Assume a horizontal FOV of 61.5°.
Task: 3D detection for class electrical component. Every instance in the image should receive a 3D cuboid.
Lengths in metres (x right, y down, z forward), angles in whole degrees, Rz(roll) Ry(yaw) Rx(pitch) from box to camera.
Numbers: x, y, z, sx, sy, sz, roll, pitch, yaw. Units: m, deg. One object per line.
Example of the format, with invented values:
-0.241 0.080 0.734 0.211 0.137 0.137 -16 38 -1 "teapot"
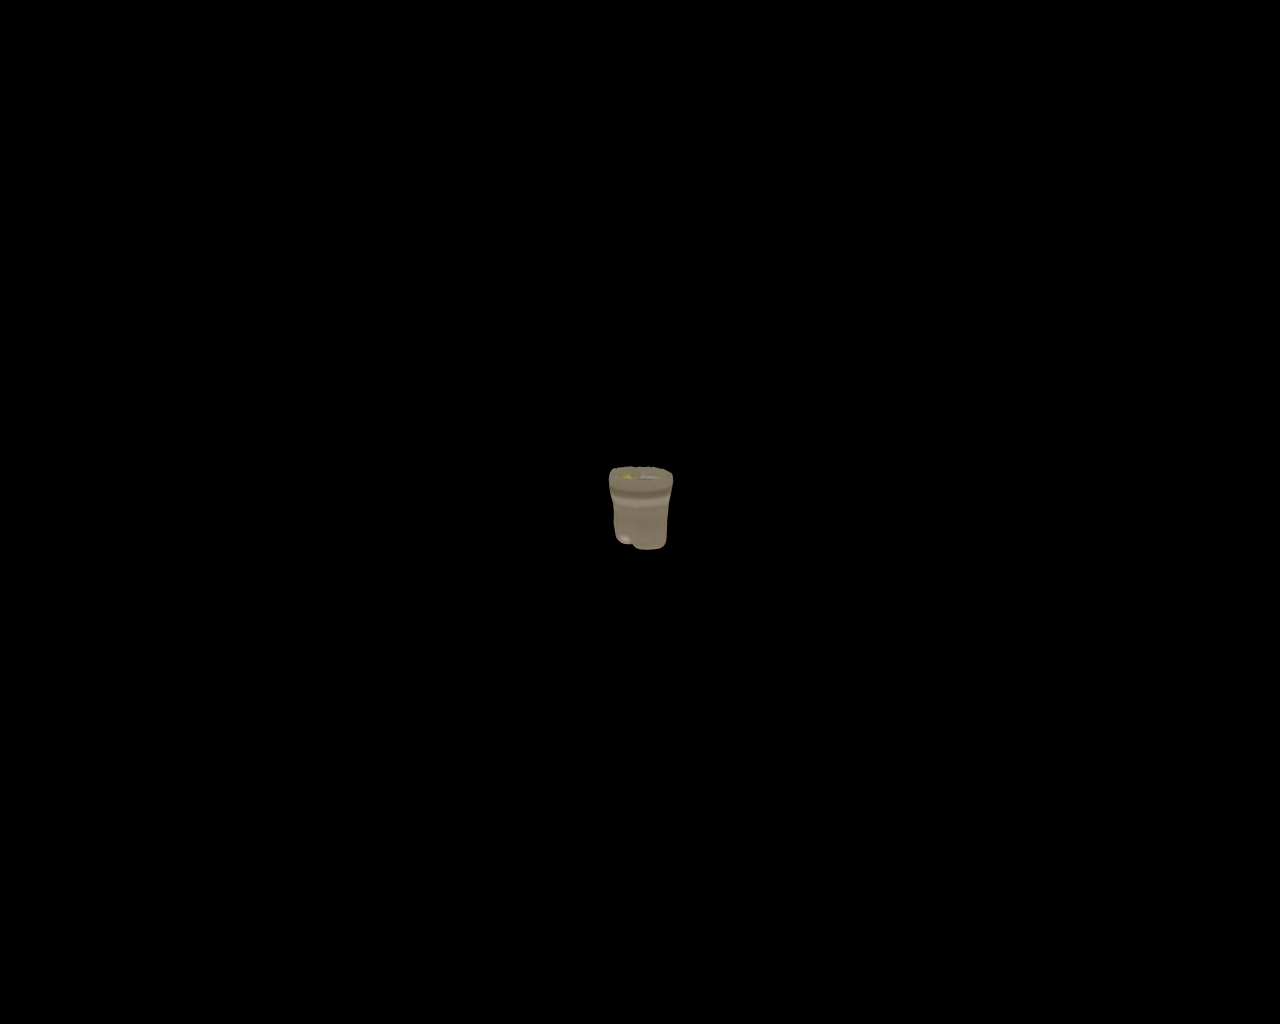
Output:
0.001 -0.003 0.650 0.040 0.046 0.040 0 14 0 "electrical component"
